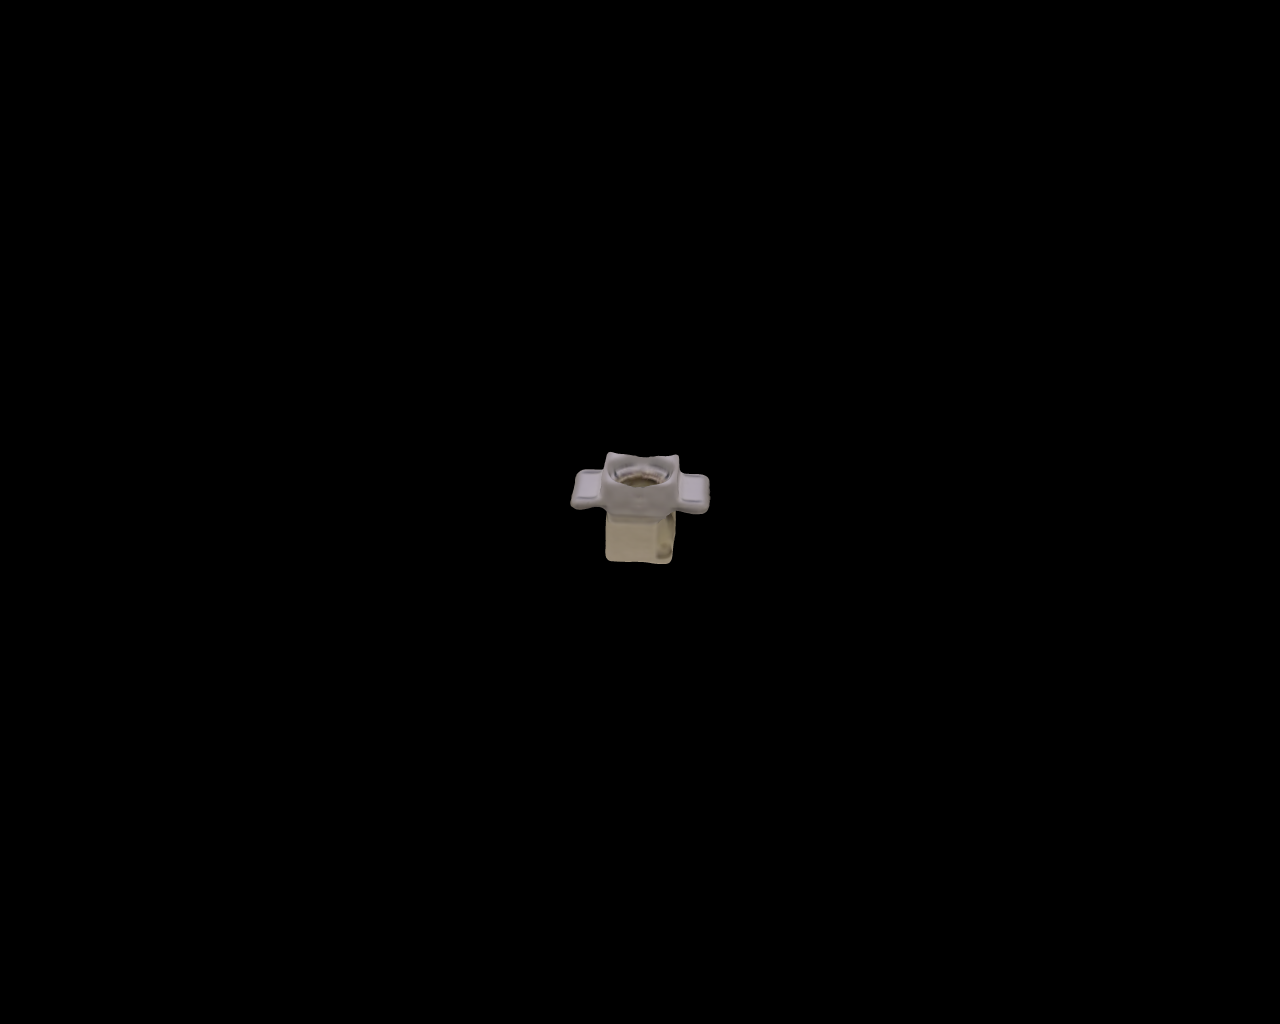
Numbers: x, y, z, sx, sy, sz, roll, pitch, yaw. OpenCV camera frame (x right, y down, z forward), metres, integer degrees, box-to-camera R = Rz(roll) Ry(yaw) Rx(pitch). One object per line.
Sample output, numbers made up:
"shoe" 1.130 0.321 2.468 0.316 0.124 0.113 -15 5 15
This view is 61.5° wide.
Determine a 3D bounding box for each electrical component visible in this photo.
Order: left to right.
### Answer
"electrical component" 0.001 -0.003 0.650 0.081 0.063 0.042 3 32 5
